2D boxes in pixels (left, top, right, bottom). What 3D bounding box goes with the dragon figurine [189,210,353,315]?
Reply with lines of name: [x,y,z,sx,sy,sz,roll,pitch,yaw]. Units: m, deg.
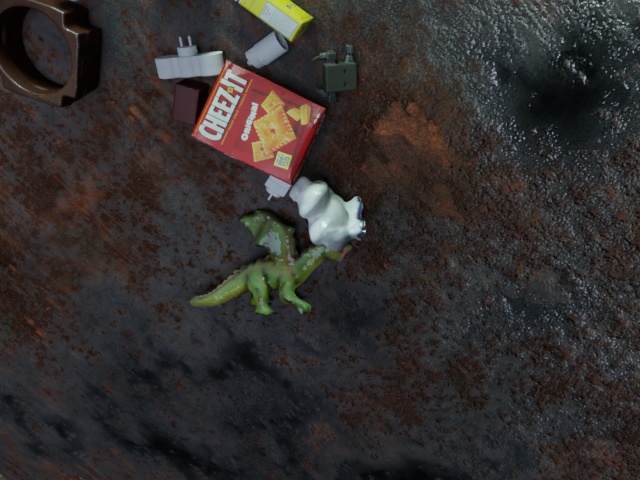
dragon figurine: [-0.129,0.048,1.182,0.410,0.123,0.241,-2,99,12]

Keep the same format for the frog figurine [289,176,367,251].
frog figurine: [0.003,-0.053,1.052,0.159,0.140,0.121,18,151,-19]
